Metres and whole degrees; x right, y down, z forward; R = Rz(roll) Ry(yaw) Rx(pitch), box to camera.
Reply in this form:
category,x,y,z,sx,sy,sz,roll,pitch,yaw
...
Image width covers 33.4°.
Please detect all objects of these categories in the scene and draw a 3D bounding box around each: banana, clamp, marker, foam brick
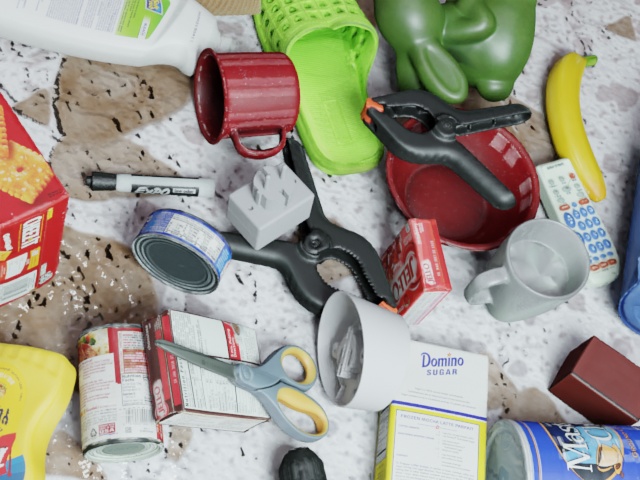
category,x,y,z,sx,sy,sz,roll,pitch,yaw
banana,0.278,-0.134,1.161,0.069,0.037,0.197,11,62,-10
clamp,0.123,-0.093,1.033,0.171,0.039,0.120,8,57,-5
marker,-0.160,-0.053,1.011,0.121,0.020,0.020,3,64,-14
clamp,-0.007,0.001,1.016,0.210,0.036,0.164,35,61,7
foam brick,0.268,0.139,1.014,0.078,0.053,0.051,36,61,2

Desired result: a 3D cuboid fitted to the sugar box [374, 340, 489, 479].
category,x,y,z,sx,sy,sz,roll,pitch,yaw
sugar box,0.099,0.181,0.951,0.093,0.048,0.176,13,58,-9

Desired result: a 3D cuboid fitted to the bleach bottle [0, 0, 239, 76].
category,x,y,z,sx,sy,sz,roll,pitch,yaw
bleach bottle,-0.206,-0.214,1.054,0.250,0.068,0.102,17,78,-12

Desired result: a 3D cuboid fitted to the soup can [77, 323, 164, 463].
category,x,y,z,sx,sy,sz,roll,pitch,yaw
soup can,-0.167,0.128,0.892,0.068,0.069,0.102,-1,65,-16

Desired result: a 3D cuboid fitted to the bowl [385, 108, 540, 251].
category,x,y,z,sx,sy,sz,roll,pitch,yaw
bowl,0.135,-0.051,1.070,0.162,0.055,0.162,6,63,-12

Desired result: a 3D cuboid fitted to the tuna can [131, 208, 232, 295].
category,x,y,z,sx,sy,sz,roll,pitch,yaw
tuna can,-0.123,0.010,0.952,0.086,0.086,0.033,27,59,-1

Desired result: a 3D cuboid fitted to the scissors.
category,x,y,z,sx,sy,sz,roll,pitch,yaw
scissors,-0.060,0.103,0.907,0.201,0.016,0.096,42,36,-31

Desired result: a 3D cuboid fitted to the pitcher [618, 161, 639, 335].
category,x,y,z,sx,sy,sz,roll,pitch,yaw
pitcher,0.386,-0.016,1.090,0.145,0.149,0.242,11,58,7

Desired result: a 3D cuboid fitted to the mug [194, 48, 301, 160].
category,x,y,z,sx,sy,sz,roll,pitch,yaw
mug,-0.067,-0.131,1.036,0.081,0.093,0.117,-6,65,-24

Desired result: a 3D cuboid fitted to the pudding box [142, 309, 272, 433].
category,x,y,z,sx,sy,sz,roll,pitch,yaw
pudding box,-0.095,0.113,0.904,0.113,0.039,0.090,17,54,-48

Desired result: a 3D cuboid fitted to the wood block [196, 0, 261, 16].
category,x,y,z,sx,sy,sz,roll,pitch,yaw
wood block,-0.108,-0.344,1.120,0.091,0.090,0.206,-2,63,2

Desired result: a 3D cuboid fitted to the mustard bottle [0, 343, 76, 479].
category,x,y,z,sx,sy,sz,roll,pitch,yaw
mustard bottle,-0.263,0.179,0.843,0.096,0.058,0.191,6,63,9

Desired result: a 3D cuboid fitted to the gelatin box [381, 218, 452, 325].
category,x,y,z,sx,sy,sz,roll,pitch,yaw
gelatin box,0.088,0.031,0.996,0.030,0.089,0.073,-1,65,-17

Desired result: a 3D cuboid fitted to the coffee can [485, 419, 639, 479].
category,x,y,z,sx,sy,sz,roll,pitch,yaw
coffee can,0.224,0.212,0.936,0.140,0.103,0.103,5,63,-13

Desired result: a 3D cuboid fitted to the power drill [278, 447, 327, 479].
category,x,y,z,sx,sy,sz,roll,pitch,yaw
power drill,-0.066,0.265,0.856,0.187,0.057,0.184,-4,66,-17

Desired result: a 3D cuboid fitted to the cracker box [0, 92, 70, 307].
category,x,y,z,sx,sy,sz,roll,pitch,yaw
cracker box,-0.296,-0.070,0.900,0.072,0.164,0.214,-28,75,-28
